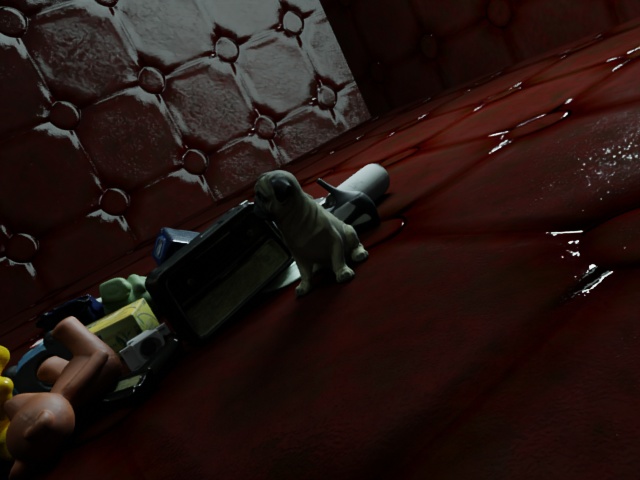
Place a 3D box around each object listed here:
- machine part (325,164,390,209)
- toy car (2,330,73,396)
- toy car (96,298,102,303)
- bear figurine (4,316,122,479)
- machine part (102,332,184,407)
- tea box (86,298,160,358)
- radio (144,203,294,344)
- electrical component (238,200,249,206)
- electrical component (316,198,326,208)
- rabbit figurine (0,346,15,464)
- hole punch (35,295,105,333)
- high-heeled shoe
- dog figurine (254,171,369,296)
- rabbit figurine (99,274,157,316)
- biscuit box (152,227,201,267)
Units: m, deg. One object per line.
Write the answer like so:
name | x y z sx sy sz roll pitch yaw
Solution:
machine part | 0.083 -0.101 1.158 0.079 0.079 0.243 -15 16 40
toy car | -0.426 0.217 0.884 0.162 0.109 0.103 -39 -10 -3
toy car | -0.460 0.152 1.225 0.202 0.073 0.056 -24 10 12
bear figurine | -0.360 0.208 0.716 0.120 0.132 0.196 -62 -6 23
machine part | -0.244 0.184 0.771 0.084 0.039 0.139 -29 12 29
tea box | -0.392 0.183 0.986 0.170 0.068 0.098 -25 13 2
radio | -0.160 0.048 0.875 0.229 0.131 0.073 -43 18 -32
electrical component | -0.140 -0.041 1.264 0.048 0.119 0.075 -17 13 35
electrical component | -0.022 -0.047 1.194 0.115 0.058 0.134 -34 14 -38
rabbit figurine | -0.450 0.240 0.738 0.122 0.173 0.162 -30 58 -11
hole punch | -0.500 0.179 1.127 0.142 0.115 0.092 -23 5 14
high-heeled shoe | -0.002 -0.003 1.037 0.248 0.145 0.086 -52 -3 20
dog figurine | -0.016 -0.034 0.838 0.121 0.190 0.172 -23 12 13
rabbit figurine | -0.358 0.126 1.117 0.170 0.121 0.159 -12 1 -18
biscuit box | -0.190 0.027 0.957 0.202 0.059 0.063 11 20 -38
